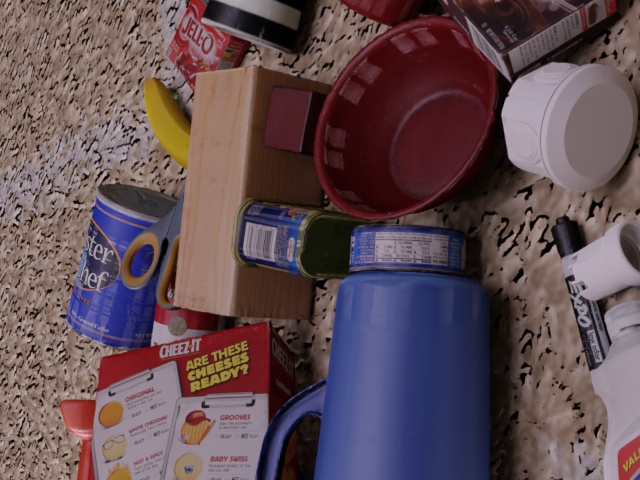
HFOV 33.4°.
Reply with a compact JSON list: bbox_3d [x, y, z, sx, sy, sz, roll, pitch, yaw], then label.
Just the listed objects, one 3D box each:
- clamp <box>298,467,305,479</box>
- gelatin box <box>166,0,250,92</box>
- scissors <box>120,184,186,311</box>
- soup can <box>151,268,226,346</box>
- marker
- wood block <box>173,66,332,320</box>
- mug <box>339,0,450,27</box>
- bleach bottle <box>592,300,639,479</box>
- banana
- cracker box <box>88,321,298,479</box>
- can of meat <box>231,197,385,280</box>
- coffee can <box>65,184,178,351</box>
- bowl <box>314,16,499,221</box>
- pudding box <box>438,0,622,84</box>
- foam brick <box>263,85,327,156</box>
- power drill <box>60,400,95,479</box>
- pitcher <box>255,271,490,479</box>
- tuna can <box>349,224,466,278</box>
[{"bbox_3d":[-0.018,0.247,0.887,0.172,0.039,0.120,35,118,54],"label":"clamp"},{"bbox_3d":[-0.113,-0.192,1.060,0.073,0.030,0.089,-59,47,26],"label":"gelatin box"},{"bbox_3d":[-0.136,-0.033,0.987,0.096,0.016,0.202,-2,73,30],"label":"scissors"},{"bbox_3d":[-0.124,0.079,1.009,0.069,0.068,0.102,11,93,50],"label":"soup can"},{"bbox_3d":[0.174,0.041,0.698,0.020,0.020,0.121,-31,63,44],"label":"marker"},{"bbox_3d":[-0.058,-0.038,0.928,0.090,0.090,0.206,4,88,50],"label":"wood block"},{"bbox_3d":[0.066,-0.209,0.814,0.117,0.093,0.082,35,120,17],"label":"mug"},{"bbox_3d":[0.206,0.159,0.613,0.103,0.067,0.251,-31,60,39],"label":"bleach bottle"},{"bbox_3d":[-0.128,-0.107,1.063,0.198,0.037,0.070,31,105,48],"label":"banana"},{"bbox_3d":[-0.103,0.188,0.879,0.164,0.072,0.213,-13,53,15],"label":"cracker box"},{"bbox_3d":[-0.006,0.001,0.854,0.084,0.101,0.057,11,95,48],"label":"can of meat"},{"bbox_3d":[-0.188,0.026,1.065,0.103,0.102,0.140,32,110,47],"label":"coffee can"},{"bbox_3d":[0.074,-0.081,0.787,0.162,0.055,0.162,-19,59,34],"label":"bowl"},{"bbox_3d":[0.135,-0.171,0.725,0.090,0.039,0.113,-32,56,2],"label":"pudding box"},{"bbox_3d":[0.001,-0.093,0.876,0.053,0.078,0.051,17,97,50],"label":"foam brick"},{"bbox_3d":[-0.236,0.256,1.068,0.184,0.057,0.187,101,172,-78],"label":"power drill"},{"bbox_3d":[0.047,0.147,0.746,0.145,0.149,0.243,-9,75,60],"label":"pitcher"},{"bbox_3d":[0.064,0.010,0.781,0.086,0.085,0.034,-4,81,50],"label":"tuna can"}]
